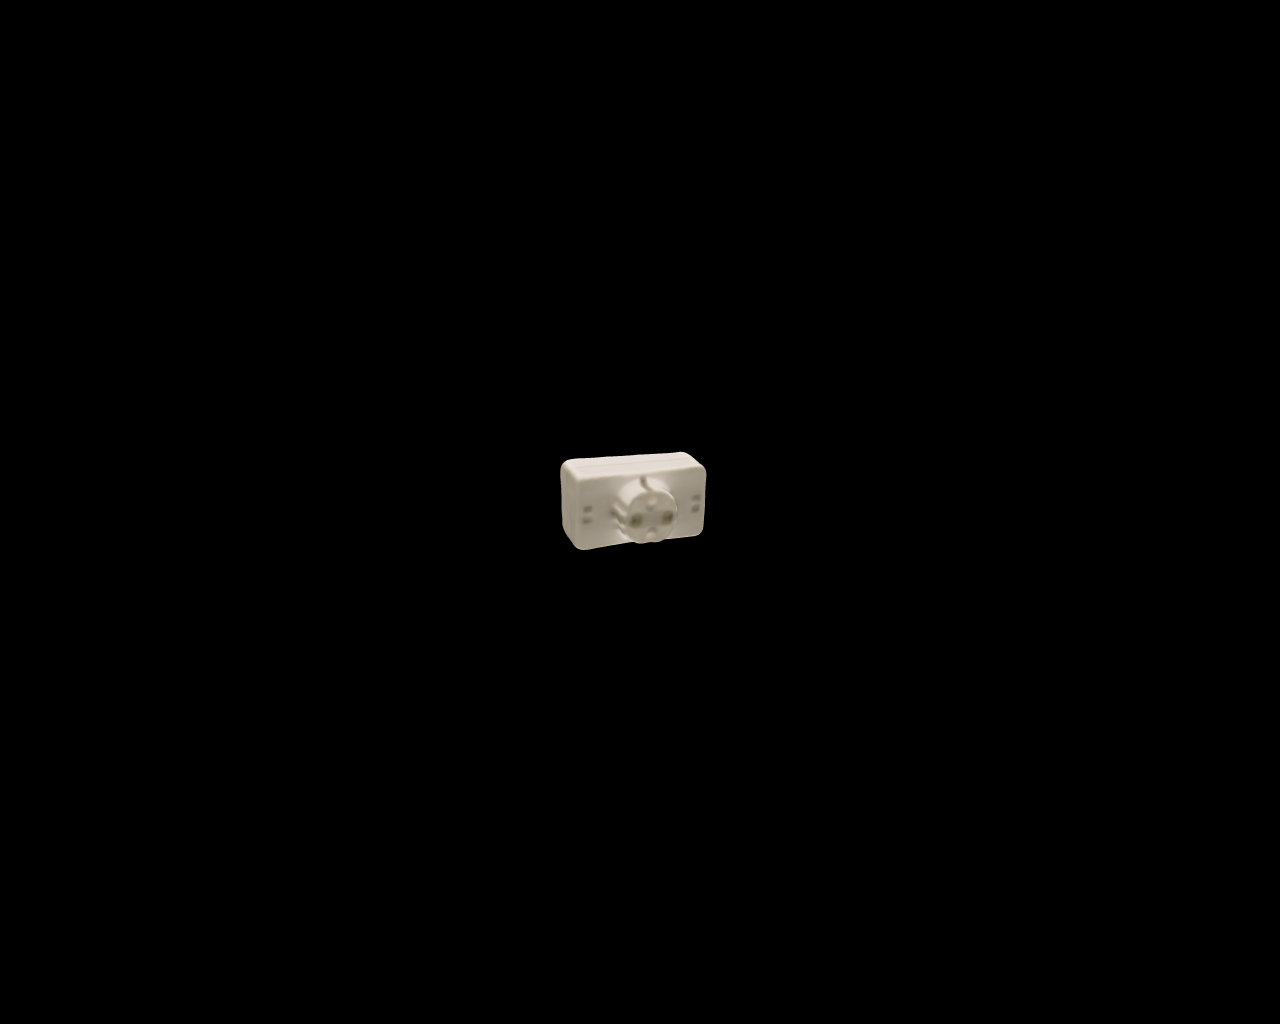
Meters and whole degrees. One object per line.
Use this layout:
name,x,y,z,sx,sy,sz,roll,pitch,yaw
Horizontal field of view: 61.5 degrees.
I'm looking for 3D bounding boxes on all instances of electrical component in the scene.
electrical component,0.001,-0.003,0.650,0.083,0.047,0.076,-6,20,-16
